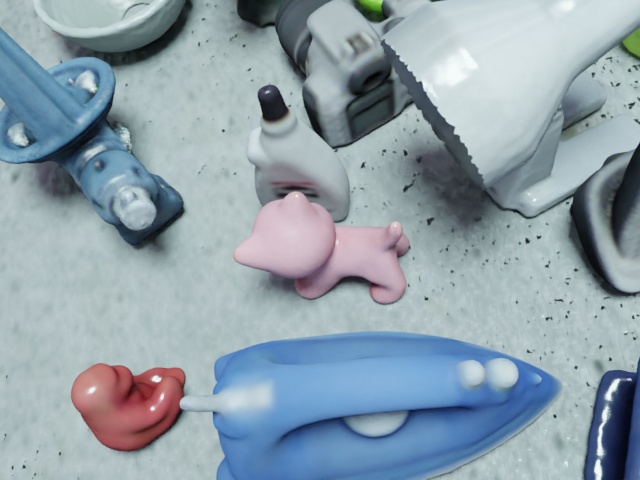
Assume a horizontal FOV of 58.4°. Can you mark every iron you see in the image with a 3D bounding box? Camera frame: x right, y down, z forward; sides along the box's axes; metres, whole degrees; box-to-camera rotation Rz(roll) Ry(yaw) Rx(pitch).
[{"bbox_3d":[0.043,0.102,0.379,0.258,0.142,0.118,-10,66,5],"label":"iron"}]

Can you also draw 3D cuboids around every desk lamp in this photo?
[{"bbox_3d":[0.152,-0.107,0.409,0.203,0.214,0.117,-29,66,-3],"label":"desk lamp"}]

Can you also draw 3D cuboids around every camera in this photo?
[{"bbox_3d":[0.028,-0.183,0.522,0.143,0.101,0.136,-33,66,-5],"label":"camera"}]

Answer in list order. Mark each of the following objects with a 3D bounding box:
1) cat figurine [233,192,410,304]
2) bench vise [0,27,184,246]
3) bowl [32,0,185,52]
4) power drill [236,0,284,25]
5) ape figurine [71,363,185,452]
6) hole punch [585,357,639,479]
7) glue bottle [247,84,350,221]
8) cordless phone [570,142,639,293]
[{"bbox_3d":[0.004,0.002,0.440,0.127,0.118,0.067,-1,67,9],"label":"cat figurine"},{"bbox_3d":[-0.200,-0.103,0.461,0.207,0.220,0.121,27,74,19],"label":"bench vise"},{"bbox_3d":[-0.208,-0.258,0.606,0.167,0.075,0.167,-3,67,8],"label":"bowl"},{"bbox_3d":[-0.071,-0.324,0.538,0.075,0.209,0.229,-8,67,6],"label":"power drill"},{"bbox_3d":[-0.151,0.118,0.431,0.077,0.092,0.076,24,73,18],"label":"ape figurine"},{"bbox_3d":[0.235,0.131,0.364,0.101,0.091,0.109,13,70,14],"label":"hole punch"},{"bbox_3d":[-0.022,-0.063,0.441,0.078,0.173,0.037,-3,67,8],"label":"glue bottle"},{"bbox_3d":[0.256,-0.048,0.383,0.147,0.185,0.094,-28,66,-3],"label":"cordless phone"}]
